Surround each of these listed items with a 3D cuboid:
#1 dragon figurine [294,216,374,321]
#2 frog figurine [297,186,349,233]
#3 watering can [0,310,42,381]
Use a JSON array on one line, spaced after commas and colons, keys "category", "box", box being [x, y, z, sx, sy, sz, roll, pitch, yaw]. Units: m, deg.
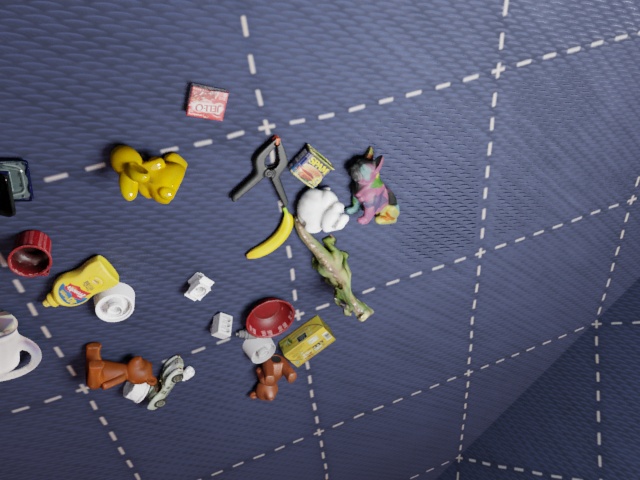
[{"category": "dragon figurine", "box": [0.048, 0.116, 1.556, 0.121, 0.248, 0.403, -36, 132, 9]}, {"category": "frog figurine", "box": [0.004, -0.073, 1.453, 0.121, 0.163, 0.136, 27, 109, -34]}, {"category": "watering can", "box": [-0.910, 0.287, 1.318, 0.348, 0.106, 0.220, 1, 121, -25]}]
